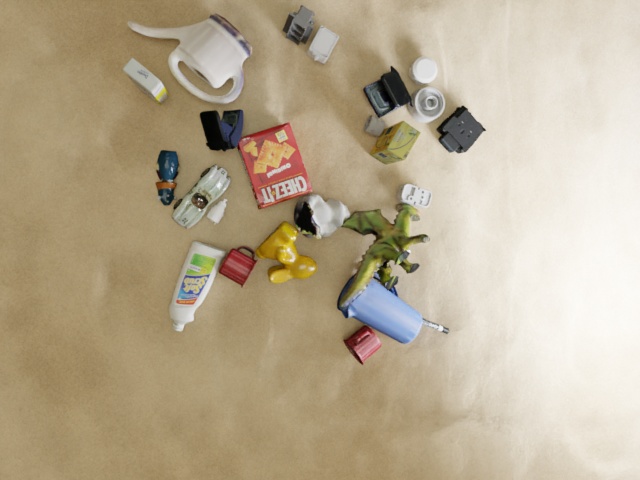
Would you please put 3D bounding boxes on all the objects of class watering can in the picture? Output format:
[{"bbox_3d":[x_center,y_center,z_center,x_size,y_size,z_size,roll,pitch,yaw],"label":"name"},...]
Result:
[{"bbox_3d":[-0.341,-0.543,1.436,0.346,0.104,0.226,43,82,-9],"label":"watering can"}]

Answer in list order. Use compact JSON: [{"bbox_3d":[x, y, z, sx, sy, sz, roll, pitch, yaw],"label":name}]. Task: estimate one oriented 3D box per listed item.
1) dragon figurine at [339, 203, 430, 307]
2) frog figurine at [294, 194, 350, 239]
[{"bbox_3d":[0.159,0.012,1.511,0.414,0.119,0.246,-28,53,-23],"label":"dragon figurine"},{"bbox_3d":[0.005,-0.077,1.525,0.161,0.121,0.138,-29,85,-46],"label":"frog figurine"}]
